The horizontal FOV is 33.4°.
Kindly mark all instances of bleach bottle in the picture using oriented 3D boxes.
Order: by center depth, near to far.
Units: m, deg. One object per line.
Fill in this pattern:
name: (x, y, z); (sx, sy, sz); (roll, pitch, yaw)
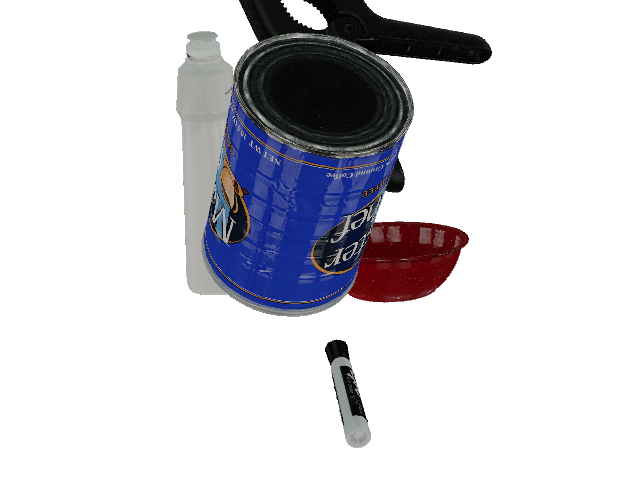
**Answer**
bleach bottle: (-0.102, -0.077, 1.025); (0.068, 0.251, 0.102); (0, 27, 4)

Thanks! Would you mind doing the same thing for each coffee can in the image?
coffee can: (-0.012, -0.037, 0.638); (0.102, 0.103, 0.140); (0, -41, -16)

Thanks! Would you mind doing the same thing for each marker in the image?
marker: (0.020, 0.115, 0.830); (0.020, 0.020, 0.121); (0, 29, -8)

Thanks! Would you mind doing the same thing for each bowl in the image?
bowl: (0.071, 0.024, 1.087); (0.162, 0.055, 0.162); (-3, 13, 1)

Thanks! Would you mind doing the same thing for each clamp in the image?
clamp: (0.016, -0.141, 0.800); (0.210, 0.164, 0.036); (31, -30, -6)
